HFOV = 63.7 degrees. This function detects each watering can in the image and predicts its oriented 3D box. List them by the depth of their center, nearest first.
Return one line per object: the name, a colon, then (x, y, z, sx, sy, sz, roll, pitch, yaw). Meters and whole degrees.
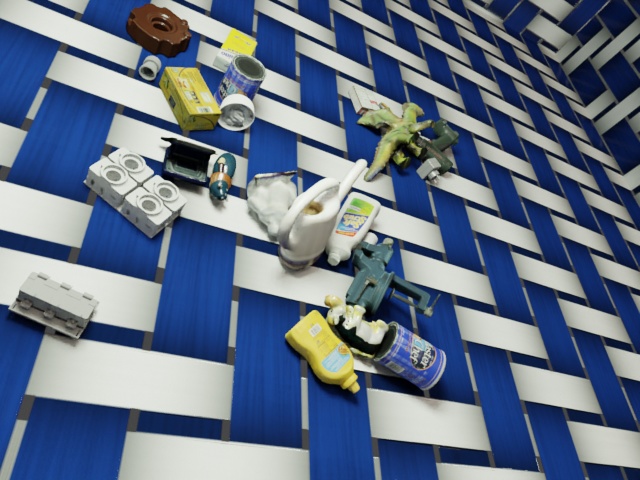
watering can: (0.004, -0.063, 1.255, 0.105, 0.219, 0.353, 33, 40, 17)

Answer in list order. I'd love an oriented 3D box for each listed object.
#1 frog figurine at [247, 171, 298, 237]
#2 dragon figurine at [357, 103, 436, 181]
frog figurine: (-0.116, -0.089, 1.295, 0.138, 0.122, 0.159, -13, 100, -51)
dragon figurine: (0.227, -0.356, 1.737, 0.415, 0.119, 0.246, -33, 53, -25)
